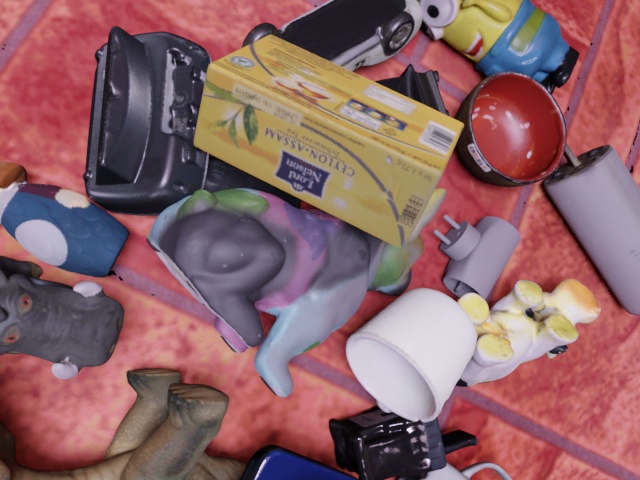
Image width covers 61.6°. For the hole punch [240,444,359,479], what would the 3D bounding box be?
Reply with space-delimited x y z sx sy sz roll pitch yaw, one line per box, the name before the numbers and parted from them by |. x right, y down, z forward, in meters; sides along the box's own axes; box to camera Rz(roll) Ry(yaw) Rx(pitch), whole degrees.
hole punch | -0.009 0.216 0.351 0.142 0.092 0.115 34 81 -34

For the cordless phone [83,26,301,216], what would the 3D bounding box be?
cordless phone | -0.095 -0.089 0.453 0.184 0.089 0.146 7 79 -28

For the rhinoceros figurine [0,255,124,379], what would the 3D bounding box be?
rhinoceros figurine | -0.230 0.040 0.364 0.190 0.112 0.073 16 75 -7

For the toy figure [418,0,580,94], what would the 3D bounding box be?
toy figure | 0.177 -0.219 0.549 0.180 0.082 0.089 29 55 -4

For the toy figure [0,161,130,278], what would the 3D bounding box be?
toy figure | -0.221 -0.026 0.400 0.154 0.058 0.064 29 93 -14

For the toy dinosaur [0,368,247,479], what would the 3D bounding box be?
toy dinosaur | -0.127 0.195 0.383 0.471 0.105 0.198 5 88 -22

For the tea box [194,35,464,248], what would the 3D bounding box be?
tea box | 0.008 -0.077 0.391 0.170 0.068 0.098 27 38 9

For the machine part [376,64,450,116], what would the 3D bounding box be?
machine part | 0.069 -0.125 0.519 0.139 0.039 0.084 -12 91 -27

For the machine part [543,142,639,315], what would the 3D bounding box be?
machine part | 0.312 -0.009 0.562 0.079 0.079 0.243 -35 94 -19

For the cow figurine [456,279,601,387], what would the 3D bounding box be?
cow figurine | 0.184 0.090 0.505 0.167 0.098 0.068 -9 54 -26

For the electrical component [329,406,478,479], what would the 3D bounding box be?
electrical component | 0.075 0.168 0.462 0.119 0.075 0.047 -11 87 -15

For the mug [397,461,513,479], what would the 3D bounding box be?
mug | 0.123 0.236 0.466 0.109 0.081 0.107 -39 86 -14

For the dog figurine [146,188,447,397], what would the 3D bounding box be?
dog figurine | -0.001 -0.001 0.436 0.219 0.109 0.191 -41 122 -21

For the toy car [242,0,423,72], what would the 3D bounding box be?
toy car | 0.009 -0.181 0.498 0.202 0.056 0.073 -36 77 -18
